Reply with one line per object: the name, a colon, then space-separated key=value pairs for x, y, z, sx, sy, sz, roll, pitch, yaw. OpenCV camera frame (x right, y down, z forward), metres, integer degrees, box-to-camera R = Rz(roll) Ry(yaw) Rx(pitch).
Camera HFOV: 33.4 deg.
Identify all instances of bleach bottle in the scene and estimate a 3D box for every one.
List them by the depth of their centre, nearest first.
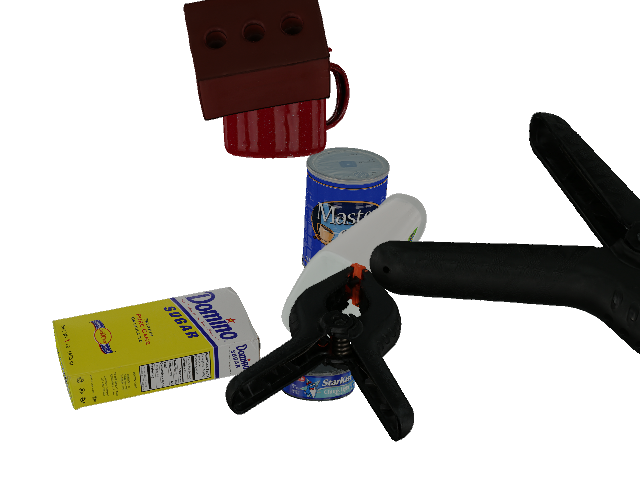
bleach bottle: x=0.050 y=0.017 z=1.059 sx=0.068 sy=0.103 sz=0.250 roll=33 pitch=27 yaw=9

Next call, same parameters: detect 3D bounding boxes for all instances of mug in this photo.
mug: x=-0.027 y=-0.112 z=0.848 sx=0.117 sy=0.081 sz=0.093 roll=-10 pitch=16 yaw=-35

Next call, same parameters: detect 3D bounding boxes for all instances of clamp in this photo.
clamp: x=0.139 y=0.015 z=0.495 sx=0.210 sy=0.036 sz=0.164 roll=33 pitch=50 yaw=33
clamp: x=0.021 y=0.074 z=0.729 sx=0.120 sy=0.039 sz=0.171 roll=18 pitch=37 yaw=13

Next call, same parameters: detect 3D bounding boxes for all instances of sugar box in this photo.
sugar box: x=-0.152 y=0.096 z=0.990 sx=0.176 sy=0.048 sz=0.093 roll=-13 pitch=34 yaw=-16

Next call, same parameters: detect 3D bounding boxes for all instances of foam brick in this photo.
foam brick: x=-0.036 y=-0.110 z=0.621 sx=0.078 sy=0.053 sz=0.051 roll=-11 pitch=-18 yaw=-2

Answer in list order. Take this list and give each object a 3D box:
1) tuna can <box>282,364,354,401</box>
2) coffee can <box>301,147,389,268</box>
tuna can: x=-0.004 y=0.149 z=1.193 sx=0.086 sy=0.034 sz=0.086 roll=1 pitch=14 yaw=0
coffee can: x=0.030 y=-0.033 z=1.342 sx=0.103 sy=0.140 sz=0.103 roll=3 pitch=27 yaw=-1
